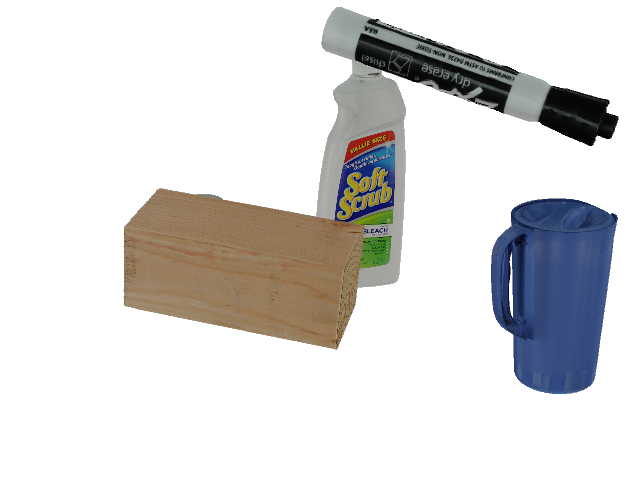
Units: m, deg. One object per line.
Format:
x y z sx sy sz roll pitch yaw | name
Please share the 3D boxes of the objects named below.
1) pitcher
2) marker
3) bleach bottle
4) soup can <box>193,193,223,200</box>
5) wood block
0.303 0.075 1.397 0.149 0.243 0.144 4 21 15 | pitcher
0.059 -0.065 0.424 0.121 0.020 0.020 22 5 13 | marker
0.040 -0.074 1.142 0.102 0.251 0.068 -3 24 -5 | bleach bottle
-0.149 0.001 1.323 0.068 0.102 0.068 0 25 0 | soup can
-0.071 0.025 1.002 0.206 0.090 0.090 11 28 10 | wood block
